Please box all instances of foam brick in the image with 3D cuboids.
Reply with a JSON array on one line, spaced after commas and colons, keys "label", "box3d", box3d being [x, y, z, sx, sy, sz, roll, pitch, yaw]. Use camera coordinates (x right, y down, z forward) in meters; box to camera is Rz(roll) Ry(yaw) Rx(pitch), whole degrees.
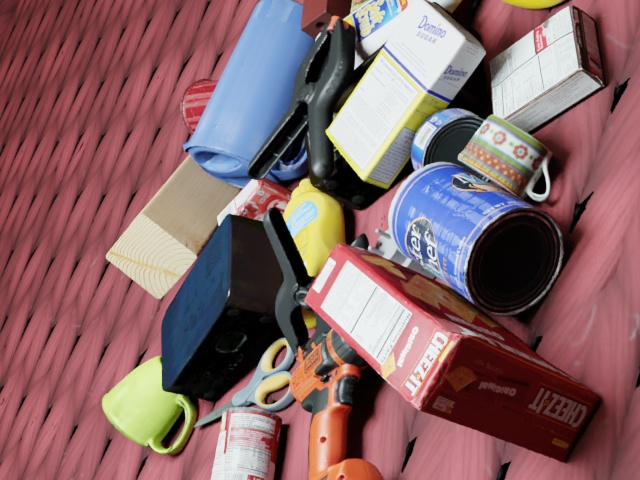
[{"label": "foam brick", "box3d": [0.021, -0.284, 1.379, 0.053, 0.078, 0.051, -26, 46, 45]}]

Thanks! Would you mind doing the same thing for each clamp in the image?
[{"label": "clamp", "box3d": [-0.018, 0.047, 1.129, 0.120, 0.039, 0.172, 28, 120, 25]}, {"label": "clamp", "box3d": [-0.002, -0.157, 1.222, 0.165, 0.036, 0.210, 18, 83, 58]}]

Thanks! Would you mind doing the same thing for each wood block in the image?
[{"label": "wood block", "box3d": [-0.188, -0.024, 1.410, 0.090, 0.091, 0.206, -47, 9, 28]}]

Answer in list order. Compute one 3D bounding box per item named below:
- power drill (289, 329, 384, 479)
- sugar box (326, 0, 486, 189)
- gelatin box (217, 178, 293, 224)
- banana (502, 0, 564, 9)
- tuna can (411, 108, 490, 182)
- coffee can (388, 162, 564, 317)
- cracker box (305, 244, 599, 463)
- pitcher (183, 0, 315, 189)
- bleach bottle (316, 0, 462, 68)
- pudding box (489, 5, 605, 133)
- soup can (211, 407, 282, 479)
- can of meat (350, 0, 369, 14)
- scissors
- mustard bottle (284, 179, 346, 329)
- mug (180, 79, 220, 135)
[{"label": "power drill", "box3d": [0.026, 0.169, 1.048, 0.185, 0.057, 0.187, -51, 29, 46]}, {"label": "sugar box", "box3d": [0.085, -0.150, 1.089, 0.176, 0.048, 0.093, -52, 47, 19]}, {"label": "gelatin box", "box3d": [-0.074, -0.034, 1.345, 0.089, 0.073, 0.030, -44, 38, 27]}, {"label": "banana", "box3d": [0.216, -0.281, 1.136, 0.069, 0.037, 0.198, -45, 33, -6]}, {"label": "tuna can", "box3d": [0.135, -0.088, 1.065, 0.086, 0.086, 0.034, -58, 30, 10]}, {"label": "coffee can", "box3d": [0.140, -0.004, 0.980, 0.103, 0.102, 0.140, -60, 32, 6]}, {"label": "cracker box", "box3d": [0.106, 0.089, 0.907, 0.072, 0.164, 0.214, -62, 31, 7]}, {"label": "pitcher", "box3d": [-0.066, -0.191, 1.411, 0.145, 0.149, 0.242, -19, 48, 68]}, {"label": "bleach bottle", "box3d": [0.089, -0.260, 1.256, 0.251, 0.068, 0.102, -32, 37, 45]}, {"label": "pudding box", "box3d": [0.218, -0.162, 1.042, 0.114, 0.039, 0.090, -35, 42, 41]}, {"label": "soup can", "box3d": [-0.081, 0.241, 1.165, 0.069, 0.068, 0.102, -24, 50, 46]}, {"label": "can of meat", "box3d": [0.086, -0.319, 1.330, 0.102, 0.057, 0.084, -20, 55, 49]}, {"label": "scissors", "box3d": [-0.085, 0.171, 1.271, 0.202, 0.016, 0.096, -18, 52, 49]}, {"label": "mustard bottle", "box3d": [-0.008, 0.002, 1.235, 0.096, 0.058, 0.191, -50, 33, 38]}, {"label": "mug", "box3d": [-0.140, -0.179, 1.542, 0.082, 0.093, 0.117, 1, 99, 51]}]
